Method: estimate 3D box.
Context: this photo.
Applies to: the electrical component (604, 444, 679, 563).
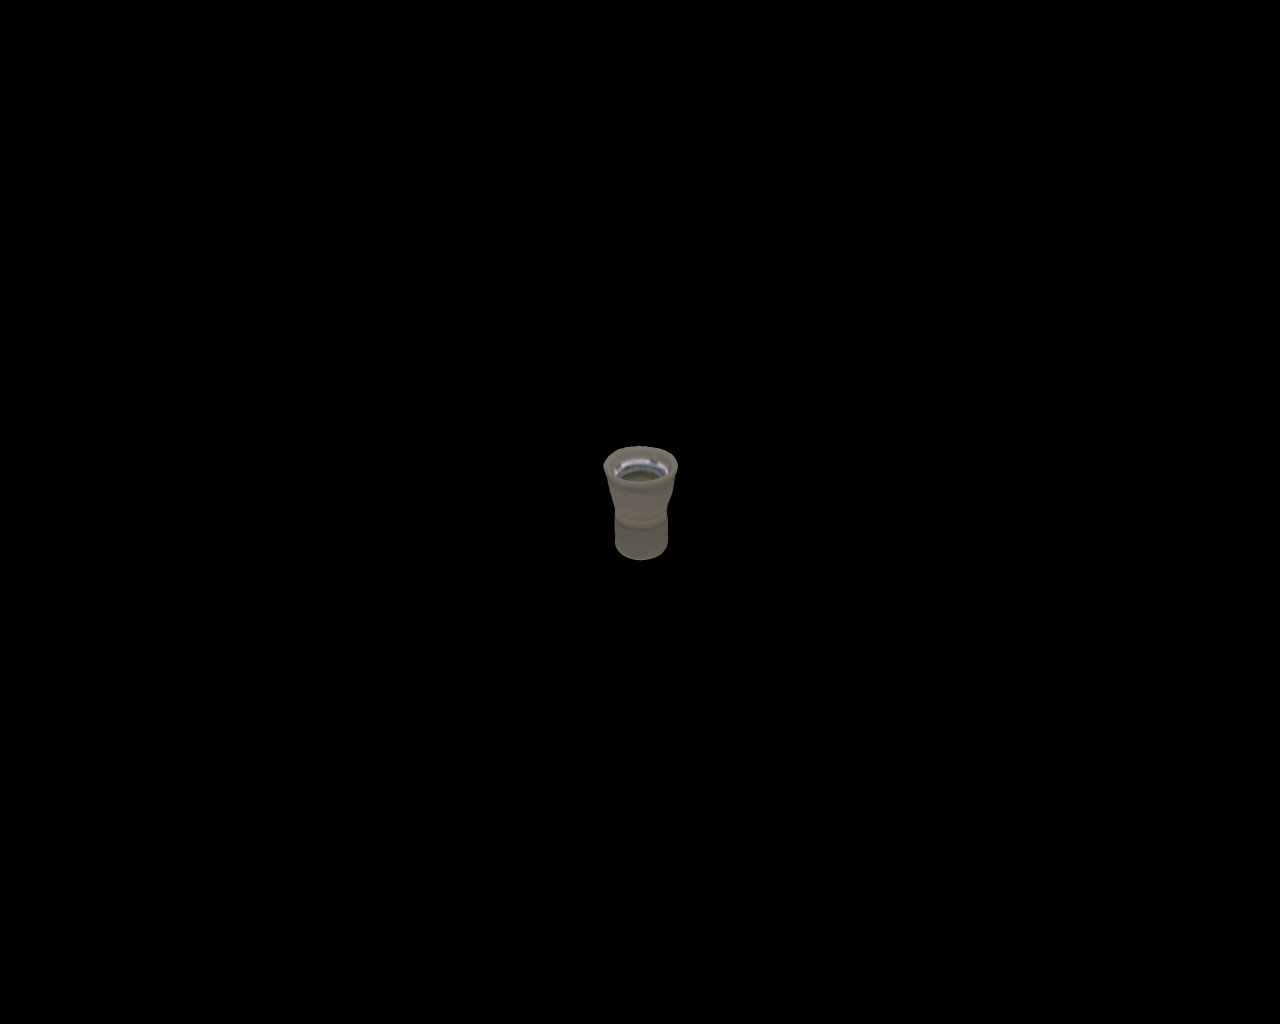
[{"bbox_3d":[0.001,-0.003,0.650,0.044,0.065,0.044,0,35,0],"label":"electrical component"}]
